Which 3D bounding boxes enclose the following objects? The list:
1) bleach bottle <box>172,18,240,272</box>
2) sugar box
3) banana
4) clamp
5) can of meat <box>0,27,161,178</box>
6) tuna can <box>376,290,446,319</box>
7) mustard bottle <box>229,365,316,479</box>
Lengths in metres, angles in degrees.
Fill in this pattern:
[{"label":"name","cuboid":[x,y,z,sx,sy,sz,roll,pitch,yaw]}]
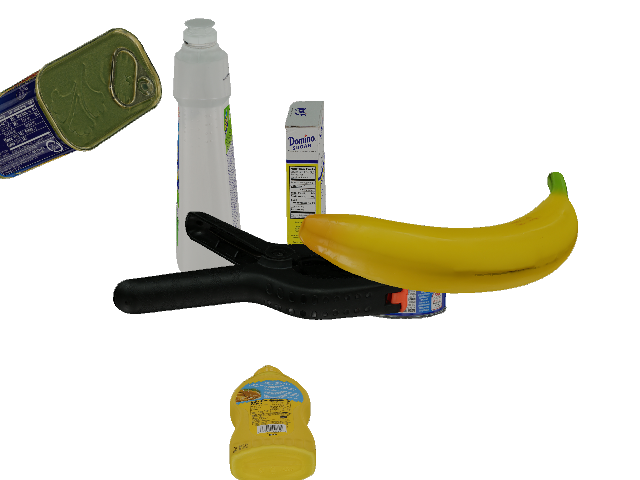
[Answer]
[{"label":"bleach bottle","cuboid":[-0.113,-0.094,1.046,0.068,0.251,0.102,-1,29,-3]},{"label":"sugar box","cuboid":[-0.018,-0.066,1.249,0.048,0.176,0.093,-1,25,4]},{"label":"banana","cuboid":[0.083,0.002,0.614,0.197,0.037,0.070,-9,41,-32]},{"label":"clamp","cuboid":[-0.036,0.021,0.823,0.210,0.036,0.164,5,24,5]},{"label":"can of meat","cuboid":[-0.167,-0.087,0.692,0.084,0.057,0.102,-16,20,37]},{"label":"tuna can","cuboid":[0.076,0.047,1.009,0.086,0.034,0.086,0,11,0]},{"label":"mustard bottle","cuboid":[-0.059,0.206,1.254,0.096,0.058,0.191,-3,27,-3]}]
